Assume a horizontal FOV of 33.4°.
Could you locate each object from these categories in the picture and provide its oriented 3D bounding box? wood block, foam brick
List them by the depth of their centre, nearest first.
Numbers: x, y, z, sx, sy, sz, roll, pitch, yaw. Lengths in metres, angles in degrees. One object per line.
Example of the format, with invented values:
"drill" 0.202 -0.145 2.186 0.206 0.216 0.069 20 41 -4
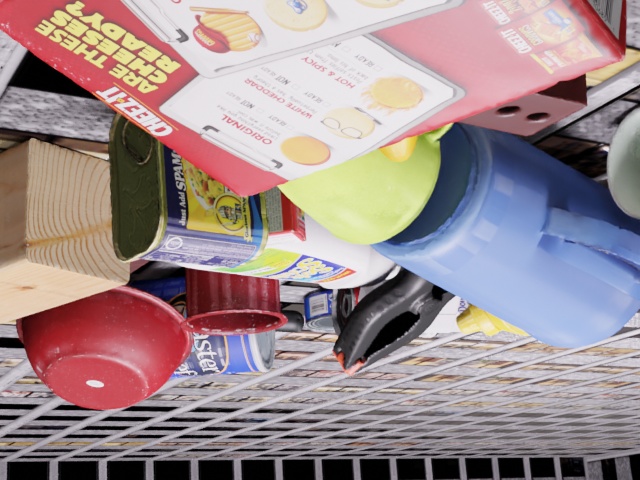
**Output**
"foam brick" 0.103 -0.095 0.598 0.078 0.051 0.053 7 160 -30
"wood block" -0.242 0.005 0.793 0.207 0.090 0.090 -16 158 37

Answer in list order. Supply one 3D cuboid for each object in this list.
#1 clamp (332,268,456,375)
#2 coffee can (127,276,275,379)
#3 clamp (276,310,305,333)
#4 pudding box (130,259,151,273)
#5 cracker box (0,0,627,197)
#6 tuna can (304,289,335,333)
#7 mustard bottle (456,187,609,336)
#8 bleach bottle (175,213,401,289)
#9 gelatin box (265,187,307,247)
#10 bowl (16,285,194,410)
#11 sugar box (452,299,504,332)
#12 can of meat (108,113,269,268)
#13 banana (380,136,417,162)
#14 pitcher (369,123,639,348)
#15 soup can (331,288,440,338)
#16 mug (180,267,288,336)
"clamp" 0.087 0.041 0.940 0.210 0.036 0.164 -40 147 12
"coffee can" -0.122 0.085 1.054 0.140 0.103 0.102 -6 163 8
"clamp" -0.116 0.093 1.195 0.171 0.039 0.120 14 151 -36
"pudding box" -0.193 0.006 0.889 0.089 0.039 0.114 7 160 -34
"cracker box" -0.008 -0.109 0.440 0.214 0.072 0.164 -17 141 39
"tuna can" 0.025 0.077 1.178 0.086 0.034 0.086 -3 163 -1
"mustard bottle" 0.201 0.033 0.918 0.192 0.058 0.096 -31 123 24
"bleach bottle" -0.006 0.001 0.879 0.103 0.068 0.250 -18 161 34
"gelatin box" -0.056 -0.030 0.740 0.089 0.073 0.030 -9 163 17
"bowl" -0.196 0.106 0.956 0.162 0.055 0.162 1 141 1
"sugar box" 0.200 0.073 1.181 0.176 0.048 0.093 1 163 -4
"can of meat" -0.083 -0.034 0.679 0.083 0.102 0.058 8 159 -39
"banana" 0.050 -0.106 0.528 0.037 0.069 0.198 -42 174 -30
"pitcher" 0.141 -0.008 0.758 0.149 0.145 0.242 -38 145 24
"soup can" 0.070 0.068 1.100 0.102 0.068 0.069 1 162 -17
"mug" -0.079 0.038 0.946 0.093 0.081 0.117 0 163 -13
